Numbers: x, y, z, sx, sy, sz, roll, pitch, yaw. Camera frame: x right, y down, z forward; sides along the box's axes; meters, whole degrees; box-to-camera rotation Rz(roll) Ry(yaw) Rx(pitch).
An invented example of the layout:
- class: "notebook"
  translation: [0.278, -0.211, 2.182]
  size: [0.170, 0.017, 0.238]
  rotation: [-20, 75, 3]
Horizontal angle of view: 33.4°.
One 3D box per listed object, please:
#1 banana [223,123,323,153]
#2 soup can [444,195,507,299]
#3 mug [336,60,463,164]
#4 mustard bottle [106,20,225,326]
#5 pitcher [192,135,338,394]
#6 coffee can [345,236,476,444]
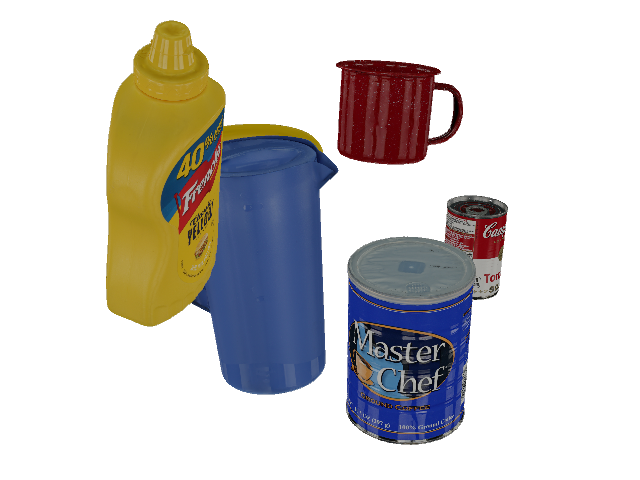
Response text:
- class: "banana"
  translation: [-0.078, -0.113, 1.277]
  size: [0.198, 0.037, 0.069]
  rotation: [8, 40, 16]
- class: "soup can"
  translation: [0.173, 0.008, 1.207]
  size: [0.068, 0.102, 0.068]
  rotation: [2, 21, -1]
- class: "mug"
  translation: [0.070, -0.115, 0.956]
  size: [0.117, 0.081, 0.093]
  rotation: [1, 16, -8]
- class: "mustard bottle"
  translation: [-0.091, -0.044, 0.631]
  size: [0.058, 0.192, 0.096]
  rotation: [22, 45, 13]
- class: "pitcher"
  translation: [-0.068, 0.025, 1.057]
  size: [0.144, 0.243, 0.149]
  rotation: [-20, 26, -35]
- class: "coffee can"
  translation: [0.073, 0.082, 0.883]
  size: [0.103, 0.140, 0.103]
  rotation: [0, 27, 0]
